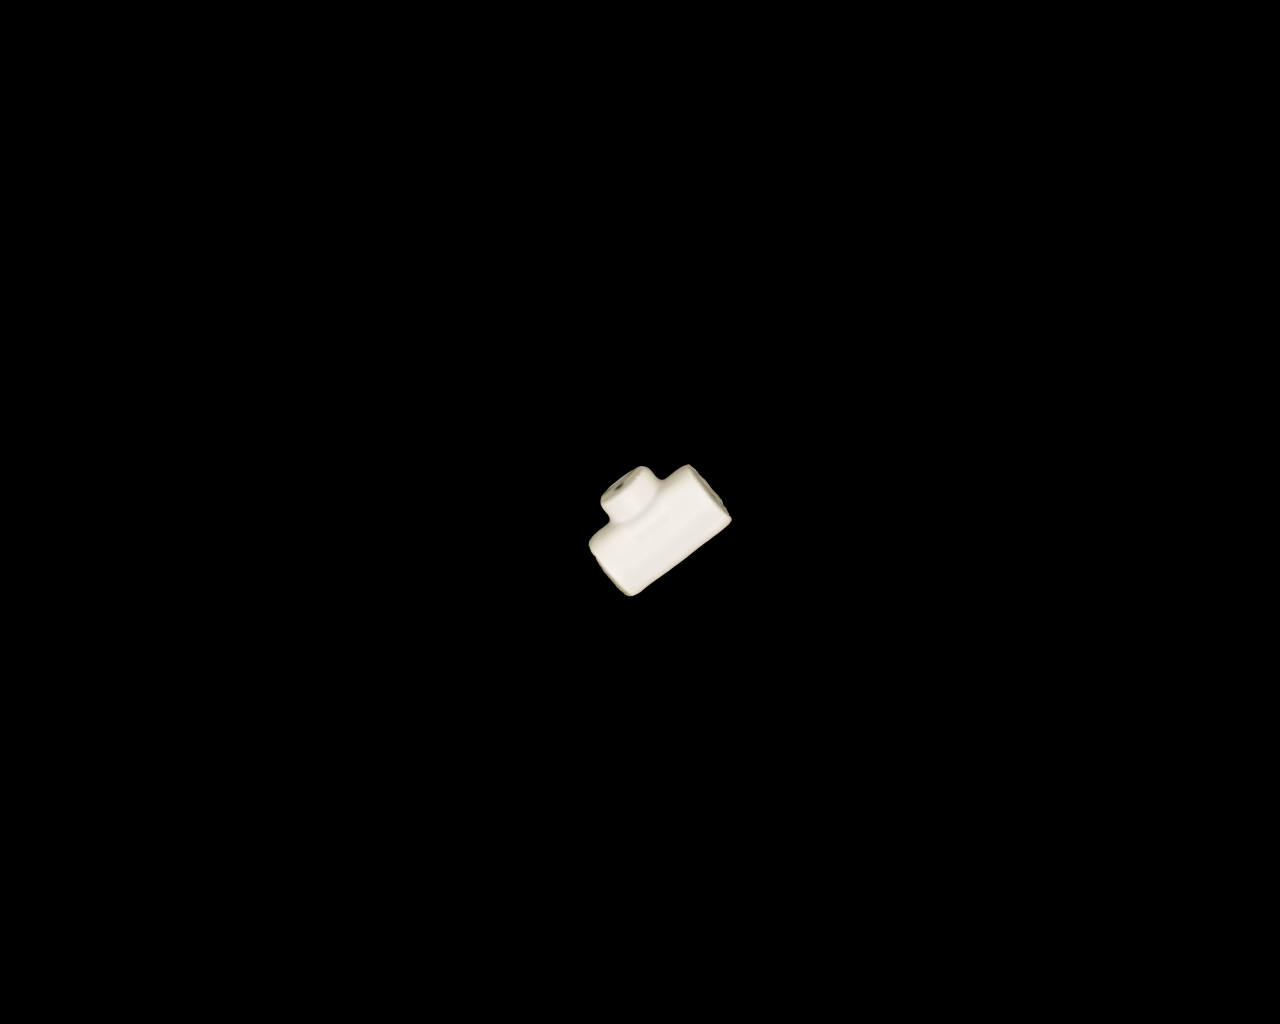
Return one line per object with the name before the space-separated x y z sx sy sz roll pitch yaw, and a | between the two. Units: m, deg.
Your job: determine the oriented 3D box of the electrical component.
electrical component | 0.001 -0.003 0.650 0.077 0.079 0.043 -38 9 7
